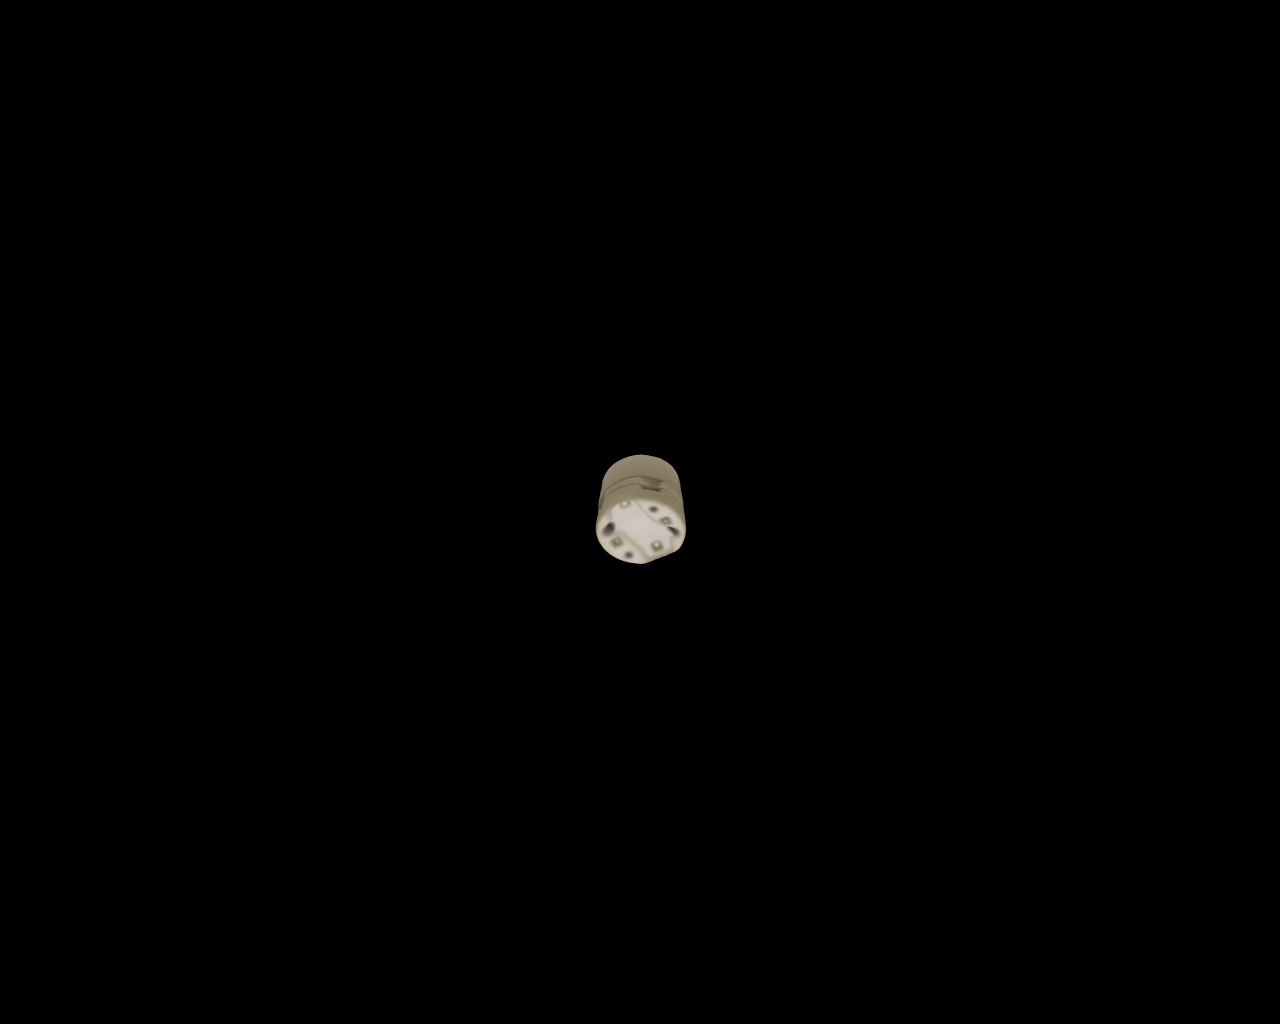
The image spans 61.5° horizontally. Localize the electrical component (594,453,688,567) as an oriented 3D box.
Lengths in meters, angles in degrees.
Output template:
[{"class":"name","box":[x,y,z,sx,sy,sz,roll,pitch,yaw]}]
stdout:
[{"class":"electrical component","box":[0.001,-0.003,0.650,0.055,0.055,0.047,0,41,0]}]
